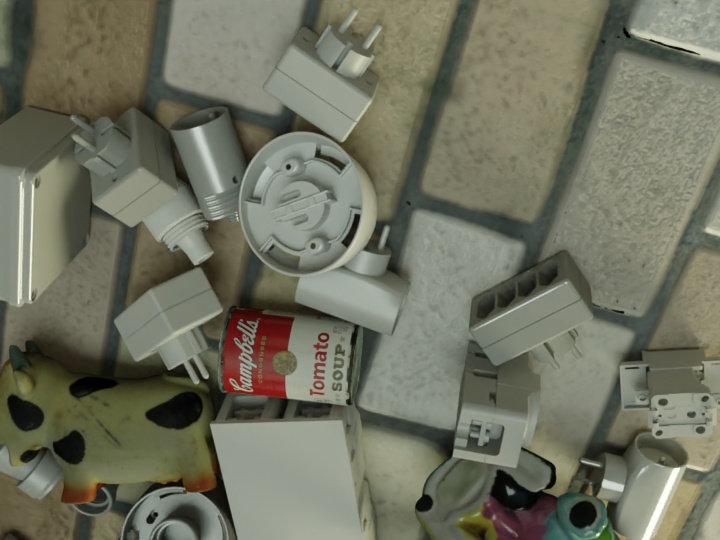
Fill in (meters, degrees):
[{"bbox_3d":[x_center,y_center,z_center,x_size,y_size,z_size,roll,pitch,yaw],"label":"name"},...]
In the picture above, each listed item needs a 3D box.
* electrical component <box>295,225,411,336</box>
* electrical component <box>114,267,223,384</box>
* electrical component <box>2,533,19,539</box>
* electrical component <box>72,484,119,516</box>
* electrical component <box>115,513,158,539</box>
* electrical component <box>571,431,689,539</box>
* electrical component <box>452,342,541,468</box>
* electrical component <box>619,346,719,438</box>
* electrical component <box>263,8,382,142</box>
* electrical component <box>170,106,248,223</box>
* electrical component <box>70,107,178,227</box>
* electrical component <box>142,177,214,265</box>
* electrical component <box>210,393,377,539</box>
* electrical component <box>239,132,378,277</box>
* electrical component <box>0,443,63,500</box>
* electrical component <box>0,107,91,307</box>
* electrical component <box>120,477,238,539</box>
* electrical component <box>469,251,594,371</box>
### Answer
[{"bbox_3d":[0.000,0.000,0.796,0.077,0.043,0.079,20,107,6],"label":"electrical component"},{"bbox_3d":[-0.137,0.051,0.813,0.083,0.047,0.075,-31,86,54],"label":"electrical component"},{"bbox_3d":[-0.315,0.276,0.998,0.065,0.044,0.044,43,116,-9],"label":"electrical component"},{"bbox_3d":[-0.226,0.183,0.930,0.040,0.046,0.040,4,118,7],"label":"electrical component"},{"bbox_3d":[-0.167,0.253,0.931,0.099,0.064,0.099,0,89,-8],"label":"electrical component"},{"bbox_3d":[0.209,0.166,0.851,0.079,0.044,0.077,14,119,2],"label":"electrical component"},{"bbox_3d":[0.103,0.101,0.807,0.056,0.089,0.050,9,119,4],"label":"electrical component"},{"bbox_3d":[0.235,0.091,0.796,0.081,0.063,0.042,-4,116,12],"label":"electrical component"},{"bbox_3d":[-0.015,-0.139,0.723,0.066,0.047,0.076,33,118,-9],"label":"electrical component"},{"bbox_3d":[-0.102,-0.072,0.775,0.043,0.043,0.081,-11,115,15],"label":"electrical component"},{"bbox_3d":[-0.173,-0.081,0.752,0.047,0.065,0.077,-33,138,20],"label":"electrical component"},{"bbox_3d":[-0.132,-0.033,0.794,0.043,0.043,0.062,-37,85,24],"label":"electrical component"},{"bbox_3d":[-0.048,0.185,0.894,0.105,0.060,0.186,-3,117,11],"label":"electrical component"},{"bbox_3d":[-0.036,-0.045,0.753,0.099,0.064,0.099,0,89,16],"label":"electrical component"},{"bbox_3d":[-0.287,0.166,0.932,0.055,0.045,0.045,41,116,-13],"label":"electrical component"},{"bbox_3d":[-0.240,-0.048,0.774,0.056,0.108,0.108,14,119,5],"label":"electrical component"},{"bbox_3d":[-0.149,0.221,0.899,0.099,0.064,0.099,0,86,3],"label":"electrical component"},{"bbox_3d":[0.136,0.042,0.795,0.083,0.047,0.075,-29,110,22],"label":"electrical component"}]
